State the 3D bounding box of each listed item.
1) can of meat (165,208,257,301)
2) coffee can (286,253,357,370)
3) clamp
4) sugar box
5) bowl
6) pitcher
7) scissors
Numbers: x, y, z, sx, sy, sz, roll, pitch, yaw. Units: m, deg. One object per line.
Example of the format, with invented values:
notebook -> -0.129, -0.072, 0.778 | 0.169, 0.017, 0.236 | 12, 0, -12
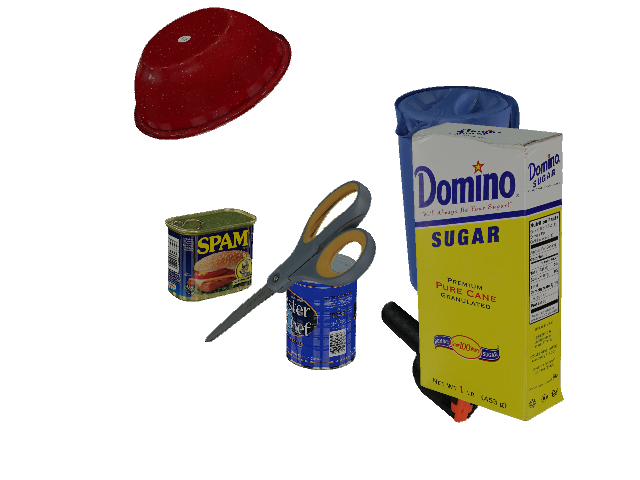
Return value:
can of meat -> -0.123, 0.016, 1.196 | 0.101, 0.084, 0.058 | -11, 23, -38
coffee can -> 0.002, 0.099, 1.524 | 0.103, 0.140, 0.103 | 0, 21, 0
clamp -> 0.137, 0.113, 1.066 | 0.120, 0.039, 0.171 | -8, 36, -9
sugar box -> 0.105, 0.017, 0.679 | 0.048, 0.176, 0.094 | -19, 21, -39
bowl -> -0.111, -0.164, 0.976 | 0.162, 0.055, 0.162 | -18, 38, 14
pitcher -> 0.166, -0.058, 1.274 | 0.149, 0.243, 0.145 | -1, 25, 5
scissors -> -0.022, 0.039, 0.872 | 0.016, 0.202, 0.096 | 28, 19, -37
